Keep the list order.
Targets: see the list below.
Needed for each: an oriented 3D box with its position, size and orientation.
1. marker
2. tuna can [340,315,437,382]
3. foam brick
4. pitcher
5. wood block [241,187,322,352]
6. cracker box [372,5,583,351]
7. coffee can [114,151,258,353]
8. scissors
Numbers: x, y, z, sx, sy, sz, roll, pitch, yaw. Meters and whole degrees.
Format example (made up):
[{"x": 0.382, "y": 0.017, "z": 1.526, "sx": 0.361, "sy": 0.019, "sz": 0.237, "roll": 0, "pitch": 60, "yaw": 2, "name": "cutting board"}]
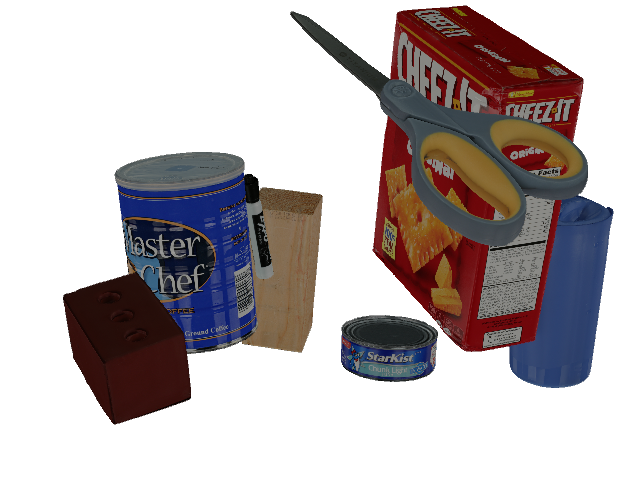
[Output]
[{"x": -0.066, "y": -0.014, "z": 1.110, "sx": 0.020, "sy": 0.121, "sz": 0.020, "roll": -6, "pitch": 31, "yaw": 3, "name": "marker"}, {"x": 0.060, "y": 0.095, "z": 0.949, "sx": 0.086, "sy": 0.034, "sz": 0.086, "roll": 2, "pitch": 14, "yaw": -1, "name": "tuna can"}, {"x": -0.121, "y": 0.066, "z": 0.664, "sx": 0.052, "sy": 0.051, "sz": 0.078, "roll": -18, "pitch": 37, "yaw": -26, "name": "foam brick"}, {"x": 0.298, "y": 0.067, "z": 1.398, "sx": 0.149, "sy": 0.243, "sz": 0.144, "roll": 5, "pitch": 21, "yaw": 15, "name": "pitcher"}, {"x": -0.054, "y": 0.040, "z": 1.497, "sx": 0.090, "sy": 0.206, "sz": 0.090, "roll": 7, "pitch": 22, "yaw": 6, "name": "wood block"}, {"x": 0.107, "y": -0.048, "z": 0.805, "sx": 0.072, "sy": 0.214, "sz": 0.164, "roll": -9, "pitch": 32, "yaw": -21, "name": "cracker box"}, {"x": -0.107, "y": 0.008, "z": 0.864, "sx": 0.103, "sy": 0.140, "sz": 0.103, "roll": -4, "pitch": 17, "yaw": 1, "name": "coffee can"}, {"x": 0.062, "y": -0.071, "z": 0.550, "sx": 0.096, "sy": 0.016, "sz": 0.202, "roll": -10, "pitch": 45, "yaw": -18, "name": "scissors"}]
